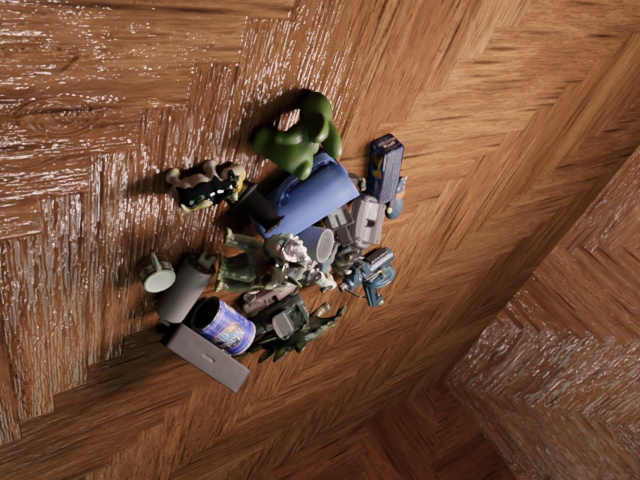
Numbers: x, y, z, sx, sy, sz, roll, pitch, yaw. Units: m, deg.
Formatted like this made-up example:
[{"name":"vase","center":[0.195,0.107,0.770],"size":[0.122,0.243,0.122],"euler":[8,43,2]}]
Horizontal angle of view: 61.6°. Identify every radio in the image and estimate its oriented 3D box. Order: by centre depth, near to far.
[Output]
[{"name":"radio","center":[-0.300,0.298,1.388],"size":[0.073,0.229,0.131],"euler":[-55,-162,-18]}]

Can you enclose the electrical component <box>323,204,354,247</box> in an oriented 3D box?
[{"name":"electrical component","center":[0.048,-0.044,1.327],"size":[0.075,0.119,0.048],"euler":[-26,-179,4]}]

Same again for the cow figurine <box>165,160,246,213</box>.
[{"name":"cow figurine","center":[-0.212,-0.105,1.066],"size":[0.167,0.098,0.068],"euler":[-18,138,-29]}]

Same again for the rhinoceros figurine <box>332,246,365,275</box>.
[{"name":"rhinoceros figurine","center":[0.097,0.025,1.600],"size":[0.190,0.073,0.112],"euler":[-53,157,21]}]

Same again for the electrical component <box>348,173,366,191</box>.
[{"name":"electrical component","center":[0.068,-0.138,1.364],"size":[0.102,0.045,0.078],"euler":[-3,134,-45]}]

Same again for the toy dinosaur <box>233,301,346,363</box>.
[{"name":"toy dinosaur","center":[-0.110,0.299,1.661],"size":[0.471,0.105,0.198],"euler":[-29,179,31]}]

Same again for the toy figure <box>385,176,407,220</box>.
[{"name":"toy figure","center":[0.211,-0.123,1.522],"size":[0.058,0.064,0.154],"euler":[4,139,4]}]

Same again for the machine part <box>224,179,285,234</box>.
[{"name":"machine part","center":[-0.143,-0.073,1.156],"size":[0.084,0.139,0.039],"euler":[-50,179,15]}]

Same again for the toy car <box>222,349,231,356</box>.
[{"name":"toy car","center":[-0.289,0.288,1.521],"size":[0.109,0.103,0.161],"euler":[-40,152,2]}]

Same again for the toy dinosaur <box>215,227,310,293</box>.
[{"name":"toy dinosaur","center":[-0.138,0.068,1.228],"size":[0.192,0.131,0.405],"euler":[12,167,-9]}]

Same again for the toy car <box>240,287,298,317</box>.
[{"name":"toy car","center":[-0.137,0.158,1.551],"size":[0.202,0.053,0.089],"euler":[-24,145,-19]}]

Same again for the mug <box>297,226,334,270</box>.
[{"name":"mug","center":[-0.035,0.014,1.298],"size":[0.080,0.107,0.109],"euler":[23,85,-62]}]

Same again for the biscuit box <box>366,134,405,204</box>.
[{"name":"biscuit box","center":[0.167,-0.177,1.398],"size":[0.063,0.059,0.202],"euler":[-27,148,-19]}]

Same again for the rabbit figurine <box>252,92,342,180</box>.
[{"name":"rabbit figurine","center":[-0.033,-0.216,1.074],"size":[0.121,0.159,0.170],"euler":[25,99,-46]}]

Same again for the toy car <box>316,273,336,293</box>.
[{"name":"toy car","center":[-0.009,0.098,1.579],"size":[0.056,0.074,0.201],"euler":[-36,150,5]}]

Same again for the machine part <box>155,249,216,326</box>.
[{"name":"machine part","center":[-0.320,0.114,1.274],"size":[0.079,0.079,0.243],"euler":[7,129,-50]}]

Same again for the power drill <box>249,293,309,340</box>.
[{"name":"power drill","center":[-0.128,0.238,1.561],"size":[0.232,0.086,0.207],"euler":[-30,-177,-21]}]

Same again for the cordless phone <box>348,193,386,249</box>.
[{"name":"cordless phone","center":[0.102,-0.050,1.466],"size":[0.089,0.184,0.146],"euler":[10,90,-13]}]

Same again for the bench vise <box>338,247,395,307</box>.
[{"name":"bench vise","center":[0.161,0.140,1.749],"size":[0.223,0.129,0.240],"euler":[-43,136,-29]}]

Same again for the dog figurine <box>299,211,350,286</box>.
[{"name":"dog figurine","center":[-0.003,-0.004,1.404],"size":[0.191,0.109,0.219],"euler":[-33,152,-51]}]
